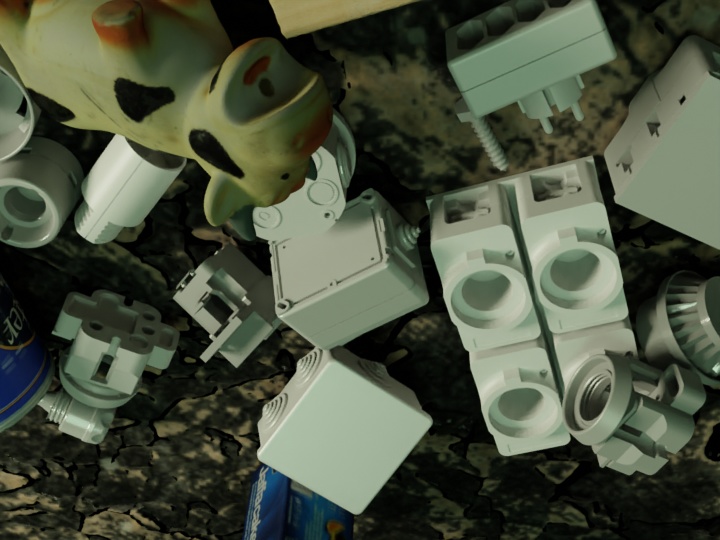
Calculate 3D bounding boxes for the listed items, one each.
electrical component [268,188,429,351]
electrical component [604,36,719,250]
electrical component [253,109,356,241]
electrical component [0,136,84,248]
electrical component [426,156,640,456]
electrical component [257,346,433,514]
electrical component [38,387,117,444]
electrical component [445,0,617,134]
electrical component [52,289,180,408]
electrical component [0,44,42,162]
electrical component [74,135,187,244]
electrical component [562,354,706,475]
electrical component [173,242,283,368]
[{"bbox_3d":[0.000,0.000,0.668,0.096,0.061,0.061,-26,139,20],"label":"electrical component"},{"bbox_3d":[0.230,-0.060,0.620,0.150,0.061,0.089,22,124,-13],"label":"electrical component"},{"bbox_3d":[-0.043,-0.060,0.638,0.080,0.051,0.080,1,126,1],"label":"electrical component"},{"bbox_3d":[-0.202,-0.046,0.657,0.055,0.047,0.055,1,126,2],"label":"electrical component"},{"bbox_3d":[0.119,0.032,0.692,0.105,0.060,0.186,-13,124,12],"label":"electrical component"},{"bbox_3d":[-0.013,0.106,0.745,0.100,0.048,0.099,33,101,-19],"label":"electrical component"},{"bbox_3d":[-0.208,0.099,0.771,0.061,0.035,0.035,25,123,-12],"label":"electrical component"},{"bbox_3d":[0.101,-0.110,0.598,0.083,0.047,0.075,-22,122,17],"label":"electrical component"},{"bbox_3d":[-0.169,0.055,0.724,0.078,0.058,0.057,21,121,-13],"label":"electrical component"},{"bbox_3d":[-0.230,-0.110,0.617,0.099,0.064,0.099,-2,139,-2],"label":"electrical component"},{"bbox_3d":[-0.146,-0.049,0.655,0.043,0.043,0.081,32,121,-19],"label":"electrical component"},{"bbox_3d":[0.161,0.085,0.655,0.057,0.058,0.078,23,124,-17],"label":"electrical component"},{"bbox_3d":[-0.080,0.019,0.687,0.064,0.081,0.042,45,118,0],"label":"electrical component"}]
